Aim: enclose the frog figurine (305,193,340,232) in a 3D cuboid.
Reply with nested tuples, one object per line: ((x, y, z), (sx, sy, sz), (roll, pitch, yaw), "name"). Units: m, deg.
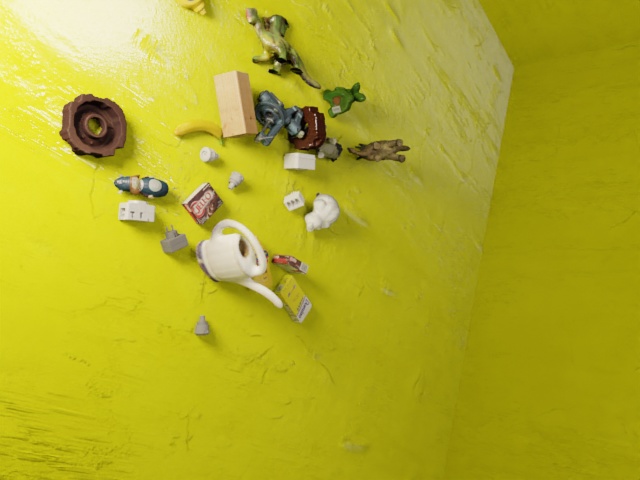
((0.006, -0.103, 2.056), (0.163, 0.123, 0.134), (-55, 148, -49), "frog figurine")

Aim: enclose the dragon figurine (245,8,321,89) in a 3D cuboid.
((-0.135, -0.739, 1.936), (0.408, 0.121, 0.245), (15, 70, -50), "dragon figurine")

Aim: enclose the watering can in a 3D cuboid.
((-0.264, 0.092, 1.658), (0.342, 0.223, 0.106), (68, 27, -22), "watering can")
